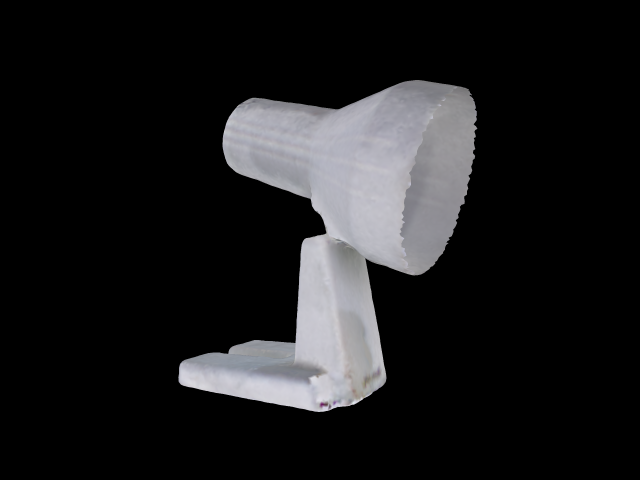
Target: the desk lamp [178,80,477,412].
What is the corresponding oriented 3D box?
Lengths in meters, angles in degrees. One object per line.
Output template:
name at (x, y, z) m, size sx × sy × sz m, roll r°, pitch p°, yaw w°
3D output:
desk lamp at (0.004, 0.001, 0.400) m, size 0.202 × 0.213 × 0.118 m, roll 0°, pitch 0°, yaw 29°
